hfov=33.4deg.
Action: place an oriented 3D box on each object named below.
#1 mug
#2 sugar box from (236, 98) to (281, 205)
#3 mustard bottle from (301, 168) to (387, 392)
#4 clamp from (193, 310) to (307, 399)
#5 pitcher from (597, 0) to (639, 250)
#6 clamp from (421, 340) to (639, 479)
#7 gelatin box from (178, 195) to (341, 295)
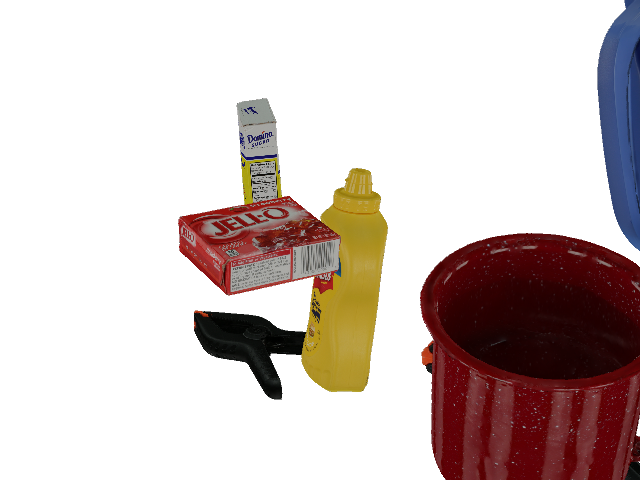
[{"bbox_3d":[0.097,0.058,0.420,0.117,0.081,0.093,7,36,14],"label":"mug"},{"bbox_3d":[-0.073,-0.074,1.296,0.048,0.176,0.093,-9,25,-6],"label":"sugar box"},{"bbox_3d":[0.024,0.031,0.944,0.058,0.192,0.096,3,18,-13],"label":"mustard bottle"},{"bbox_3d":[-0.075,0.125,1.244,0.210,0.036,0.164,13,21,29],"label":"clamp"},{"bbox_3d":[0.238,-0.042,0.609,0.149,0.243,0.145,-3,22,15],"label":"pitcher"},{"bbox_3d":[0.152,0.102,0.703,0.172,0.120,0.039,2,-1,20],"label":"clamp"},{"bbox_3d":[-0.042,0.001,0.724,0.089,0.030,0.073,-12,30,-28],"label":"gelatin box"}]
